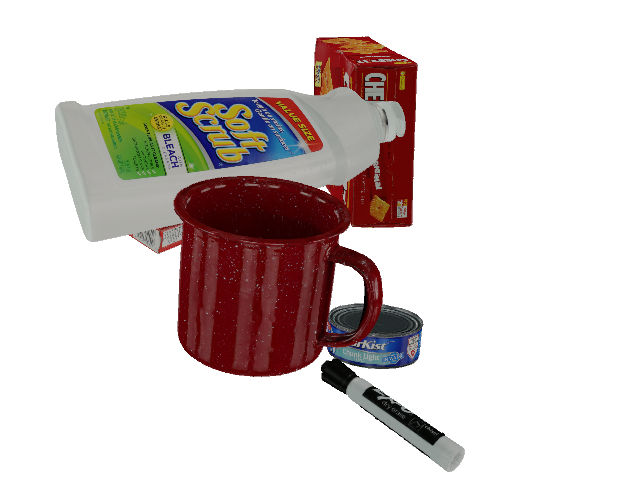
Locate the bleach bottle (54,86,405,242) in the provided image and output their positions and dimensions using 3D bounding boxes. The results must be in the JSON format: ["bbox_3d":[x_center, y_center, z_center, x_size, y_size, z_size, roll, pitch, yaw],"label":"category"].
[{"bbox_3d":[-0.060,-0.073,0.787,0.250,0.102,0.068,-13,-28,-17],"label":"bleach bottle"}]

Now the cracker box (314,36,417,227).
[{"bbox_3d":[0.042,-0.121,1.127,0.072,0.164,0.214,-3,18,-9],"label":"cracker box"}]

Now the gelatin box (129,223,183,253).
[{"bbox_3d":[-0.161,-0.028,1.053,0.089,0.030,0.073,30,35,31],"label":"gelatin box"}]

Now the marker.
[{"bbox_3d":[0.046,0.116,0.728,0.121,0.020,0.020,33,19,33],"label":"marker"}]

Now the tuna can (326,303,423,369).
[{"bbox_3d":[0.048,0.085,0.958,0.086,0.034,0.086,4,14,-1],"label":"tuna can"}]

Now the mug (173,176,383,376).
[{"bbox_3d":[-0.023,0.022,0.567,0.117,0.081,0.093,14,24,17],"label":"mug"}]
